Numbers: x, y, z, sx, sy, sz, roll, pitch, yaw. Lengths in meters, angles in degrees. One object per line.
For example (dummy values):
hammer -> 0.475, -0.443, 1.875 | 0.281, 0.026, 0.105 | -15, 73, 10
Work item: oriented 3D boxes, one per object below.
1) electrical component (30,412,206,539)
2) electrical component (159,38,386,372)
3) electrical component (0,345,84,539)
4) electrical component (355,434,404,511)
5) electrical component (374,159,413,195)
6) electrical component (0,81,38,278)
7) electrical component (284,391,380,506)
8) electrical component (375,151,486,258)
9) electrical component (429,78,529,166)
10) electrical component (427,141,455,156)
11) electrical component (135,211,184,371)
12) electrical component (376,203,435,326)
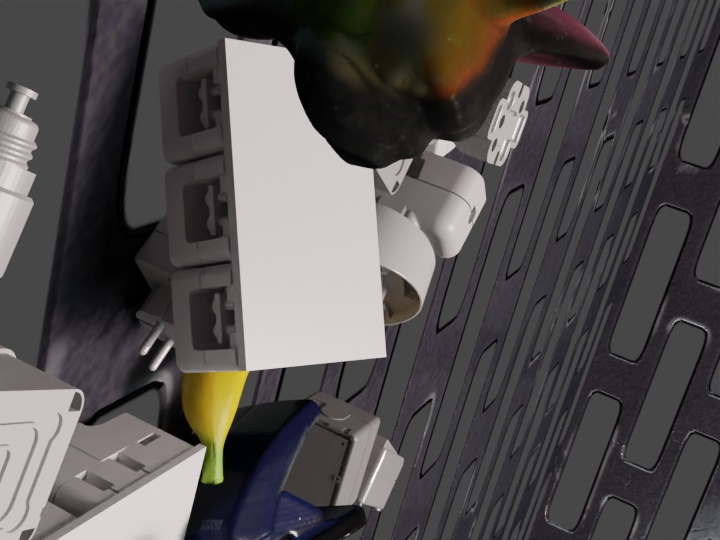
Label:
electrical component -> -0.161, 0.150, 0.524 | 0.186, 0.060, 0.105 | -25, 134, -63
electrical component -> -0.045, -0.028, 0.529 | 0.089, 0.062, 0.150 | -1, 86, -44
electrical component -> -0.170, 0.070, 0.415 | 0.078, 0.057, 0.113 | -69, 161, 2
electrical component -> -0.001, 0.176, 0.973 | 0.061, 0.062, 0.096 | -65, 161, -9
electrical component -> 0.012, -0.116, 0.698 | 0.113, 0.057, 0.078 | -64, 161, -10
electrical component -> -0.142, -0.033, 0.405 | 0.078, 0.040, 0.040 | -67, 161, -2
electrical component -> -0.030, 0.155, 0.876 | 0.061, 0.062, 0.096 | -23, 132, -64
electrical component -> 0.035, -0.050, 0.771 | 0.059, 0.095, 0.053 | -61, 160, -18
electrical component -> 0.069, -0.102, 0.687 | 0.078, 0.057, 0.058 | -3, 114, -69
electrical component -> 0.041, -0.121, 0.786 | 0.076, 0.047, 0.083 | -41, 147, -51
electrical component -> -0.094, 0.018, 0.577 | 0.076, 0.047, 0.065 | -59, 159, -24
electrical component -> 0.000, 0.000, 0.739 | 0.099, 0.099, 0.064 | 86, 26, -52
